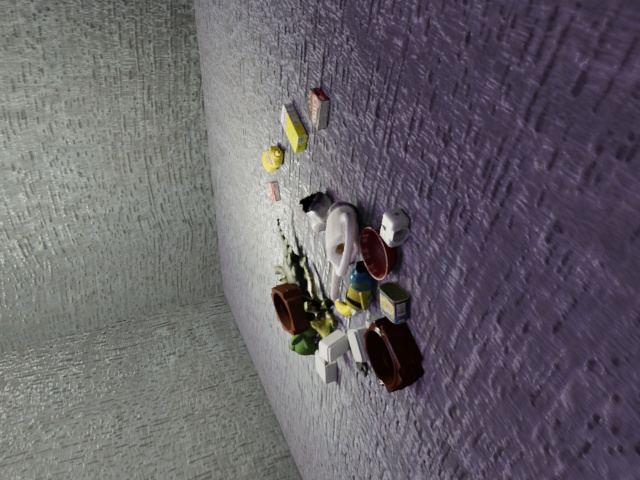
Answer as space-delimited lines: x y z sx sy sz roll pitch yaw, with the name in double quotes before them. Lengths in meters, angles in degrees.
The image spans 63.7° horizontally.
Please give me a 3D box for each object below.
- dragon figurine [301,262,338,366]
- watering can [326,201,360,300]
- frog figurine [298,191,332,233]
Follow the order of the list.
"dragon figurine" -0.009 0.314 2.128 0.237 0.122 0.420 90 168 -52
"watering can" 0.065 0.024 1.638 0.339 0.104 0.230 103 170 -50
"frog figurine" 0.006 -0.094 1.858 0.157 0.124 0.138 46 166 -31
